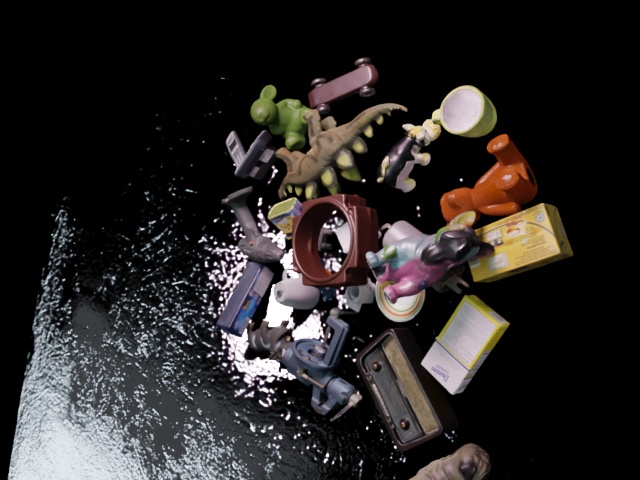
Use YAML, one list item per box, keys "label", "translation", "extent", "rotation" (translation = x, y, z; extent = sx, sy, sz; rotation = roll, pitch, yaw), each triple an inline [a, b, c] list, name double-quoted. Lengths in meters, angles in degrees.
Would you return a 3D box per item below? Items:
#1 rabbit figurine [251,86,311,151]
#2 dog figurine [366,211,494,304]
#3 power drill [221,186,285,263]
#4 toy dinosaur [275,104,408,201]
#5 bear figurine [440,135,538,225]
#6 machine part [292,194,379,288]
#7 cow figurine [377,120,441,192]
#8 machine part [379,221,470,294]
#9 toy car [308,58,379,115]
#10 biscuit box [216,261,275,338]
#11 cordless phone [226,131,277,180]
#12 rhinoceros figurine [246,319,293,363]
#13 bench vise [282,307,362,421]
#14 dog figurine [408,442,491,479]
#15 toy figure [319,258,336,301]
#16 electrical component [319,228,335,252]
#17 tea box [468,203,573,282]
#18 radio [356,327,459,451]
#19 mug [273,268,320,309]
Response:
- label: "rabbit figurine"
  translation: [-0.110, -0.334, 1.401]
  extent: [0.121, 0.170, 0.159]
  rotation: [-49, 56, 28]
- label: "dog figurine"
  translation: [0.205, 0.031, 1.008]
  extent: [0.219, 0.191, 0.108]
  rotation: [-25, 81, 3]
- label: "power drill"
  translation: [-0.177, -0.036, 1.436]
  extent: [0.207, 0.086, 0.232]
  rotation: [63, 156, -9]
- label: "toy dinosaur"
  translation: [0.025, -0.214, 1.312]
  extent: [0.471, 0.105, 0.198]
  rotation: [-42, 66, 43]
- label: "bear figurine"
  translation: [0.299, -0.092, 1.018]
  extent: [0.196, 0.131, 0.120]
  rotation: [-21, 54, 35]
- label: "machine part"
  translation: [0.029, 0.005, 1.202]
  extent: [0.201, 0.087, 0.201]
  rotation: [-8, 78, 43]
- label: "cow figurine"
  translation: [0.186, -0.189, 1.154]
  extent: [0.068, 0.098, 0.167]
  rotation: [47, 117, 43]
- label: "machine part"
  translation: [0.213, 0.032, 1.117]
  extent: [0.243, 0.079, 0.079]
  rotation: [42, 114, 39]
- label: "toy car"
  translation: [0.057, -0.375, 1.329]
  extent: [0.202, 0.053, 0.089]
  rotation: [-15, 85, 38]
- label: "biscuit box"
  translation: [-0.201, 0.159, 1.452]
  extent: [0.063, 0.059, 0.202]
  rotation: [7, 62, 43]
- label: "cordless phone"
  translation: [-0.207, -0.275, 1.552]
  extent: [0.146, 0.088, 0.184]
  rotation: [-52, 49, 27]
- label: "rhinoceros figurine"
  translation: [-0.122, 0.265, 1.413]
  extent: [0.190, 0.073, 0.112]
  rotation: [-2, 83, 44]
- label: "bench vise"
  translation: [0.019, 0.276, 1.249]
  extent: [0.224, 0.129, 0.240]
  rotation: [33, 112, 38]
- label: "dog figurine"
  translation: [0.216, 0.461, 1.006]
  extent: [0.121, 0.172, 0.190]
  rotation: [46, 124, 24]
- label: "toy figure"
  translation: [-0.005, 0.082, 1.329]
  extent: [0.058, 0.064, 0.155]
  rotation: [-37, 67, -4]
- label: "electrical component"
  translation: [-0.003, -0.004, 1.364]
  extent: [0.094, 0.021, 0.063]
  rotation: [7, 90, 45]
- label: "tea box"
  translation: [0.358, 0.009, 0.987]
  extent: [0.170, 0.068, 0.098]
  rotation: [-24, 70, 38]
- label: "radio"
  translation: [0.175, 0.310, 1.123]
  extent: [0.131, 0.073, 0.230]
  rotation: [-43, 57, 31]
- label: "mug"
  translation: [-0.066, 0.121, 1.352]
  extent: [0.081, 0.107, 0.109]
  rotation: [-25, 70, 38]
